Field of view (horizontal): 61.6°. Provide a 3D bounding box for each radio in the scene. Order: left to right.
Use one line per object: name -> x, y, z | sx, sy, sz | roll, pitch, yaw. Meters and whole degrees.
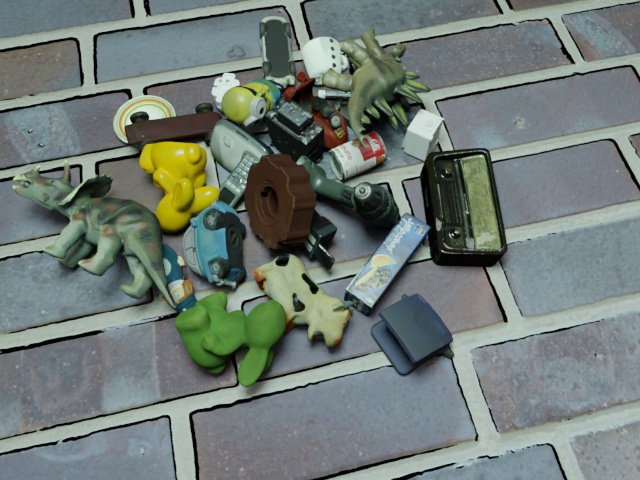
radio -> 0.274, -0.064, 1.046 | 0.131, 0.073, 0.229 | -2, 65, -1

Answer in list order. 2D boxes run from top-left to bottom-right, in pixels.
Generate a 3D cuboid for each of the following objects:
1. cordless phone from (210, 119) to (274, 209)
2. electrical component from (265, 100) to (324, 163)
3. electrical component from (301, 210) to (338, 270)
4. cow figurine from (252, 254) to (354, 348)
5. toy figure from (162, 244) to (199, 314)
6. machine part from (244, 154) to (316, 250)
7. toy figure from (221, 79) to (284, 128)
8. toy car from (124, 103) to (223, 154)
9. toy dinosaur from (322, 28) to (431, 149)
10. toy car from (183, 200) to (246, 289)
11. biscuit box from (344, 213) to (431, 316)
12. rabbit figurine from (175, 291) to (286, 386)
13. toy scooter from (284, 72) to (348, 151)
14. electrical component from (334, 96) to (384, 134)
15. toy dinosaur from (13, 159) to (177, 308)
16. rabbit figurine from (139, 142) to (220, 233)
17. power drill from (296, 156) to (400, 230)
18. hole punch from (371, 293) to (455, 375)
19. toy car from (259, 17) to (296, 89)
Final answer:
cordless phone -> -0.187, -0.135, 1.083 | 0.147, 0.088, 0.184 | 37, 89, 15
electrical component -> -0.050, -0.215, 1.081 | 0.115, 0.134, 0.058 | 36, 70, 17
electrical component -> -0.002, -0.003, 1.012 | 0.048, 0.074, 0.119 | -27, 63, -36
cow figurine -> -0.024, 0.108, 0.966 | 0.127, 0.085, 0.195 | -33, 69, -7
toy figure -> -0.270, 0.081, 0.991 | 0.058, 0.064, 0.154 | -5, 55, -50
machine part -> -0.079, -0.071, 0.992 | 0.056, 0.179, 0.179 | -9, 62, -37
toy figure -> -0.136, -0.285, 1.104 | 0.089, 0.082, 0.180 | 9, 31, 11
toy car -> -0.299, -0.228, 1.116 | 0.202, 0.053, 0.089 | -15, 81, -22
toy dinosaur -> 0.114, -0.313, 1.080 | 0.198, 0.105, 0.471 | 34, 43, 2
toy car -> -0.201, 0.014, 1.005 | 0.103, 0.109, 0.161 | -10, 76, 19
biscuit box -> 0.126, 0.043, 1.004 | 0.059, 0.062, 0.202 | 34, 70, 13
rabbit figurine -> -0.134, 0.162, 0.901 | 0.170, 0.121, 0.159 | -15, 90, 16
toy scooter -> -0.011, -0.271, 1.106 | 0.075, 0.135, 0.184 | -39, 73, -18
electrical component -> 0.077, -0.270, 1.154 | 0.078, 0.045, 0.102 | -40, 72, -15
toy dinosaur -> -0.370, -0.019, 0.973 | 0.405, 0.131, 0.192 | 20, 73, 19
rabbit figurine -> -0.265, -0.097, 1.037 | 0.163, 0.122, 0.173 | 10, 88, 41
power drill -> 0.045, -0.090, 0.990 | 0.208, 0.232, 0.086 | 18, 87, 28
hole punch -> 0.164, 0.158, 0.940 | 0.116, 0.092, 0.142 | -30, 66, -17
toy car -> -0.098, -0.424, 1.219 | 0.073, 0.056, 0.202 | -4, 67, -8
